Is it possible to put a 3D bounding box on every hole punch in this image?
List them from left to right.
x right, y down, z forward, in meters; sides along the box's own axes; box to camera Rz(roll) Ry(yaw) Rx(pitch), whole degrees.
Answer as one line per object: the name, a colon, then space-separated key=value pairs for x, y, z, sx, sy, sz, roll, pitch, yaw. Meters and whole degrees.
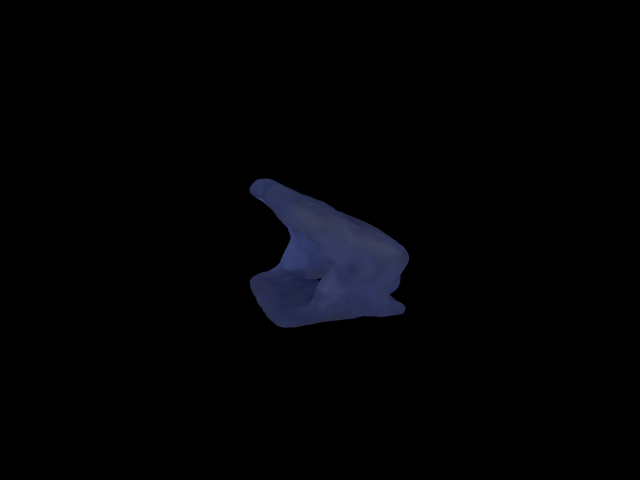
hole punch: x=0.004 y=0.001 z=0.400 sx=0.101 sy=0.091 sz=0.108 roll=-5 pitch=15 yaw=-18
